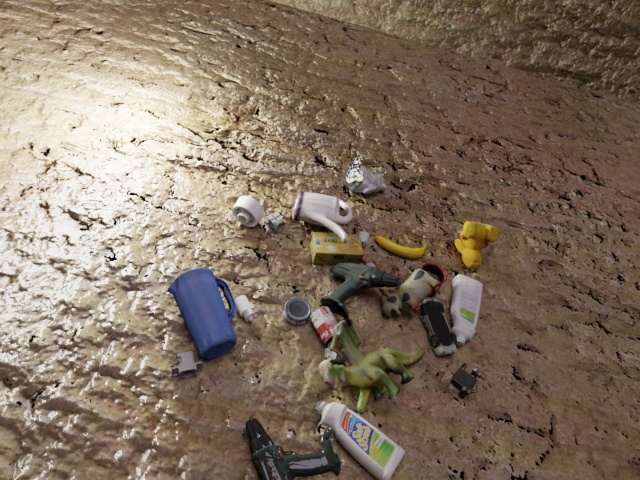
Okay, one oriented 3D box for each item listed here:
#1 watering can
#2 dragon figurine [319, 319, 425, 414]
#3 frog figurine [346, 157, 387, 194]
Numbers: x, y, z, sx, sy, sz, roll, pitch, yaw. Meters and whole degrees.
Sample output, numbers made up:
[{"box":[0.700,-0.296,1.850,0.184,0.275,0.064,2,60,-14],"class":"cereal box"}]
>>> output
[{"box":[0.006,-0.091,1.817,0.224,0.102,0.354,10,24,-3],"class":"watering can"},{"box":[0.138,0.324,1.456,0.244,0.120,0.415,54,38,7],"class":"dragon figurine"},{"box":[0.183,-0.235,2.052,0.158,0.121,0.140,28,24,-41],"class":"frog figurine"}]
